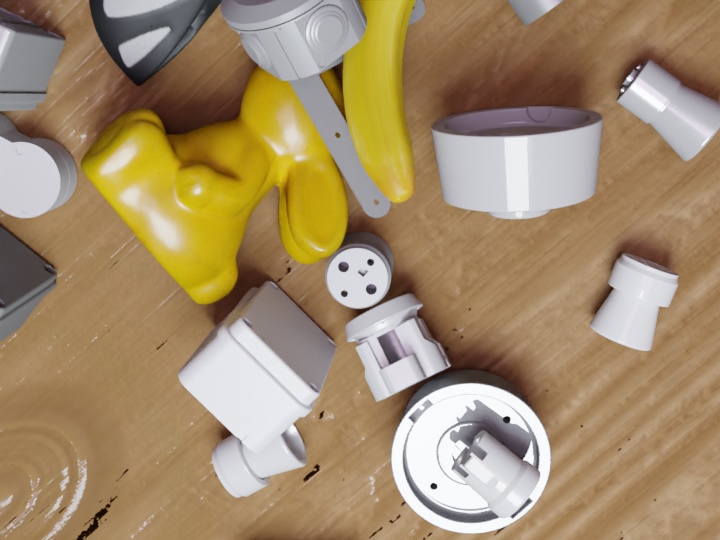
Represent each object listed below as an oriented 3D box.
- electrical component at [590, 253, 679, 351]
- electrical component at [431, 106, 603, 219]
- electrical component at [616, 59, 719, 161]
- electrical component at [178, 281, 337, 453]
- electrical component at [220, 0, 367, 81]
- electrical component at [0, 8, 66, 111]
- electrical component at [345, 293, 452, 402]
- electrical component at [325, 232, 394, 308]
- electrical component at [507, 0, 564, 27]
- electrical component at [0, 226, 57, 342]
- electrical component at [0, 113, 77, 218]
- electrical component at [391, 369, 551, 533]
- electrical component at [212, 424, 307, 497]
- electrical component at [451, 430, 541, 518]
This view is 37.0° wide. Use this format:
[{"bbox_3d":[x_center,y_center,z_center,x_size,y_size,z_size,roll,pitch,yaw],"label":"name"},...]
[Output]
[{"bbox_3d":[0.188,0.021,0.734,0.045,0.045,0.055,20,102,-1],"label":"electrical component"},{"bbox_3d":[0.102,-0.067,0.693,0.108,0.108,0.060,-3,107,4],"label":"electrical component"},{"bbox_3d":[0.203,-0.108,0.710,0.065,0.044,0.044,37,101,1],"label":"electrical component"},{"bbox_3d":[-0.065,0.061,0.724,0.057,0.113,0.078,-44,96,13],"label":"electrical component"},{"bbox_3d":[-0.039,-0.157,0.648,0.080,0.080,0.051,-23,131,8],"label":"electrical component"},{"bbox_3d":[-0.263,-0.150,0.695,0.109,0.108,0.056,25,99,-2],"label":"electrical component"},{"bbox_3d":[0.025,0.052,0.737,0.058,0.078,0.057,-27,82,9],"label":"electrical component"},{"bbox_3d":[0.000,0.000,0.736,0.045,0.055,0.045,1,101,3],"label":"electrical component"},{"bbox_3d":[0.102,-0.203,0.694,0.043,0.043,0.081,-35,97,10],"label":"electrical component"},{"bbox_3d":[-0.277,0.002,0.727,0.109,0.108,0.056,40,104,-5],"label":"electrical component"},{"bbox_3d":[-0.266,-0.081,0.727,0.138,0.073,0.052,28,102,-2],"label":"electrical component"},{"bbox_3d":[0.076,0.122,0.754,0.108,0.060,0.108,1,102,3],"label":"electrical component"},{"bbox_3d":[-0.072,0.133,0.773,0.055,0.045,0.045,-30,98,10],"label":"electrical component"},{"bbox_3d":[0.088,0.133,0.703,0.046,0.040,0.040,40,101,1],"label":"electrical component"}]
